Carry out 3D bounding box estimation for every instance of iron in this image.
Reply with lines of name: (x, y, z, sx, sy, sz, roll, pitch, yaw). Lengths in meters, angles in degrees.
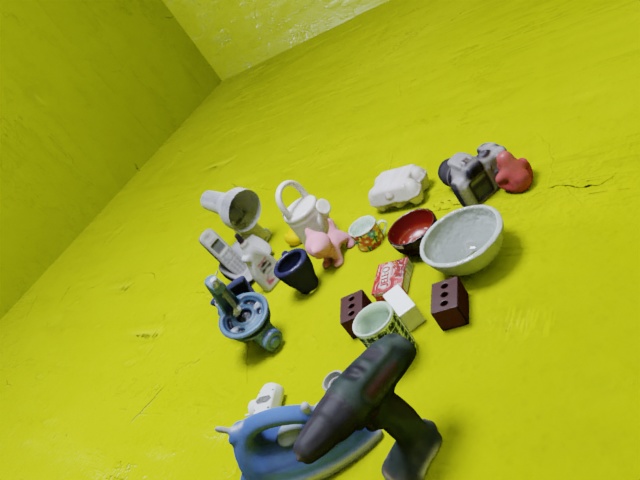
iron: (-0.042, 0.317, 0.942, 0.258, 0.142, 0.118, -26, 31, 21)

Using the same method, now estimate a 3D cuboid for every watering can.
watering can: (-0.037, -0.071, 1.450, 0.172, 0.194, 0.101, -19, 34, 30)

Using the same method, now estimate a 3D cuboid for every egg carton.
egg carton: (0.192, -0.126, 1.406, 0.149, 0.070, 0.107, -11, 38, 39)

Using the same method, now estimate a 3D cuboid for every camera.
camera: (0.329, -0.158, 1.267, 0.143, 0.101, 0.136, -40, 29, -5)

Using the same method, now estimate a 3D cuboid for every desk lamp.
desk lamp: (-0.237, -0.057, 1.635, 0.202, 0.214, 0.118, 3, 48, 50)

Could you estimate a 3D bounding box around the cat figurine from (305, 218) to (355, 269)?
cat figurine: (0.013, 0.005, 1.364, 0.067, 0.118, 0.128, -7, 41, 43)

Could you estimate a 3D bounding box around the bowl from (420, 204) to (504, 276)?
bowl: (0.281, 0.014, 1.095, 0.167, 0.075, 0.167, -27, 30, 18)

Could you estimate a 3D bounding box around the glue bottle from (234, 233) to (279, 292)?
glue bottle: (-0.161, 0.047, 1.439, 0.037, 0.173, 0.078, -2, 44, 47)

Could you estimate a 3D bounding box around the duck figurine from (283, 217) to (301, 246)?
duck figurine: (-0.068, -0.044, 1.561, 0.077, 0.086, 0.105, 8, 52, 53)

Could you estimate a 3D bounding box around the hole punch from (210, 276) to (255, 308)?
hole punch: (-0.228, 0.140, 1.465, 0.109, 0.091, 0.100, -40, 29, -4)

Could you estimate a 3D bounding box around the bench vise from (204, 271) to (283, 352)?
bench vise: (-0.203, 0.157, 1.276, 0.206, 0.220, 0.122, -7, 41, 43)

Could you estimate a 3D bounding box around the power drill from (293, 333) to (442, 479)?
power drill: (0.083, 0.259, 0.815, 0.075, 0.209, 0.230, 1, 46, 49)

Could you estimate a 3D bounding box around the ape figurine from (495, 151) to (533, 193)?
ape figurine: (0.395, -0.147, 1.185, 0.077, 0.092, 0.076, -29, 30, 15)

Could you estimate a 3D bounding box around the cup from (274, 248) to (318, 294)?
cup: (-0.052, 0.076, 1.356, 0.092, 0.095, 0.117, -38, 28, -2)

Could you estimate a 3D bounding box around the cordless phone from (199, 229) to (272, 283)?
cordless phone: (-0.230, 0.020, 1.544, 0.093, 0.185, 0.148, -6, 42, 44)
